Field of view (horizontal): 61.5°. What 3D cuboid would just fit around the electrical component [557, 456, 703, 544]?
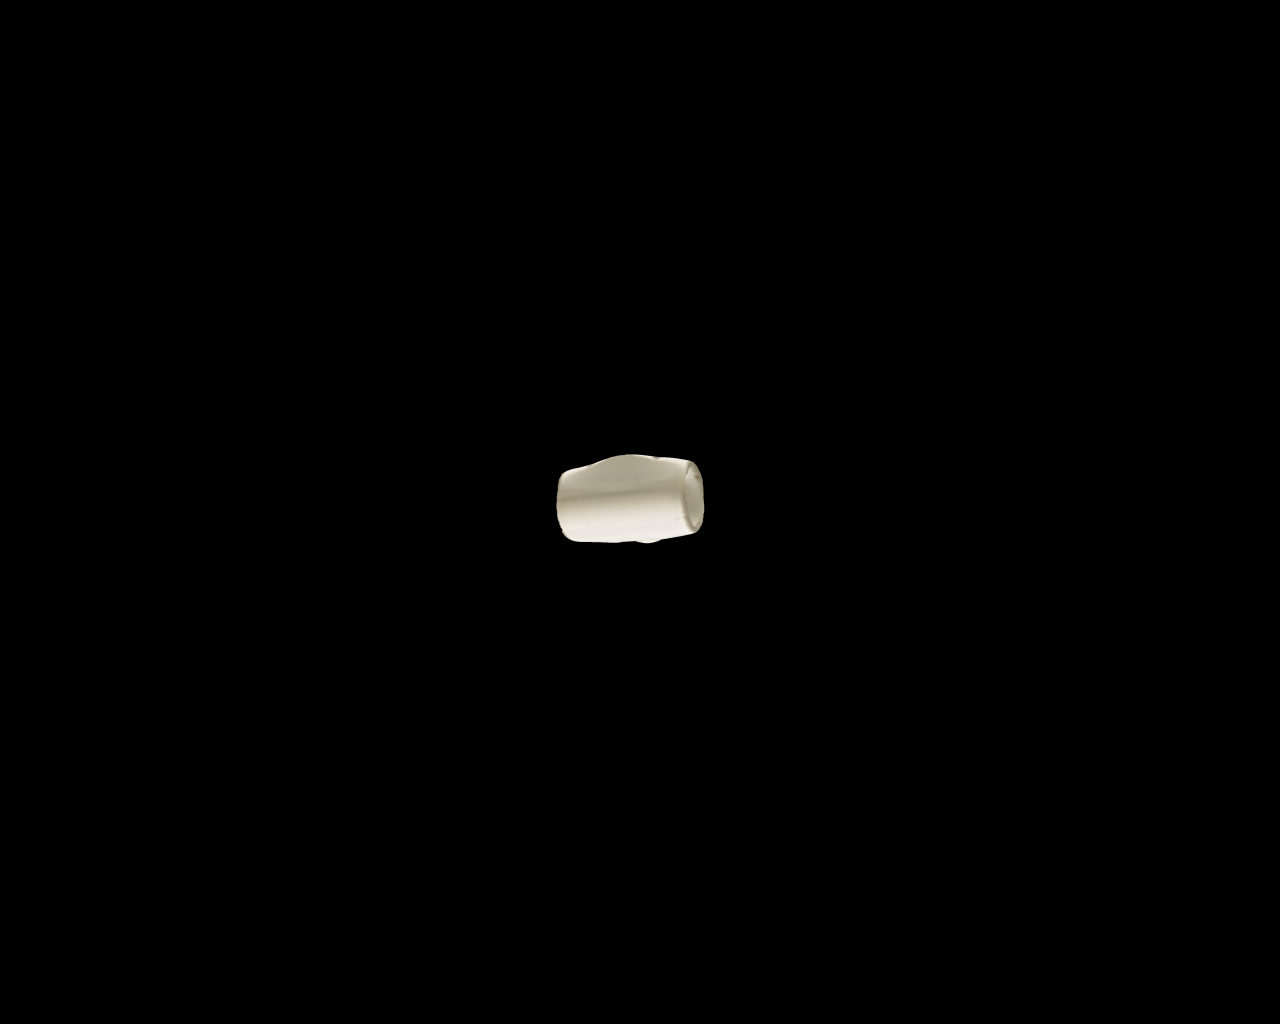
[{"bbox_3d":[0.001,-0.003,0.650,0.077,0.043,0.079,-5,-15,18],"label":"electrical component"}]
